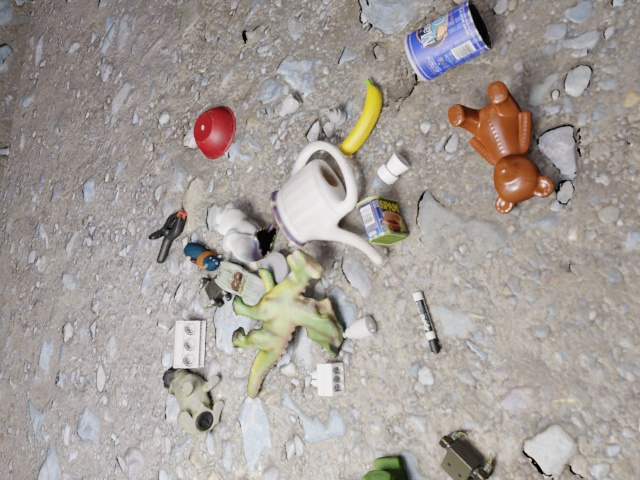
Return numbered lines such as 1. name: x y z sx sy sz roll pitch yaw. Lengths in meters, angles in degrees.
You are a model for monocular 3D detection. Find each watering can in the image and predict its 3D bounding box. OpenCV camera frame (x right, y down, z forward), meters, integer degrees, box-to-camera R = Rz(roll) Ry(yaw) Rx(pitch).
1. watering can: 0.004 -0.058 1.153 0.221 0.103 0.354 -36 -120 30

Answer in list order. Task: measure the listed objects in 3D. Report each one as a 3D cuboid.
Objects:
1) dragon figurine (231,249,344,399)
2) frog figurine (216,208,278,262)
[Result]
1. dragon figurine: -0.065 0.203 1.149 0.243 0.124 0.404 10 -70 27
2. frog figurine: -0.199 -0.013 1.284 0.160 0.140 0.120 14 -59 22
